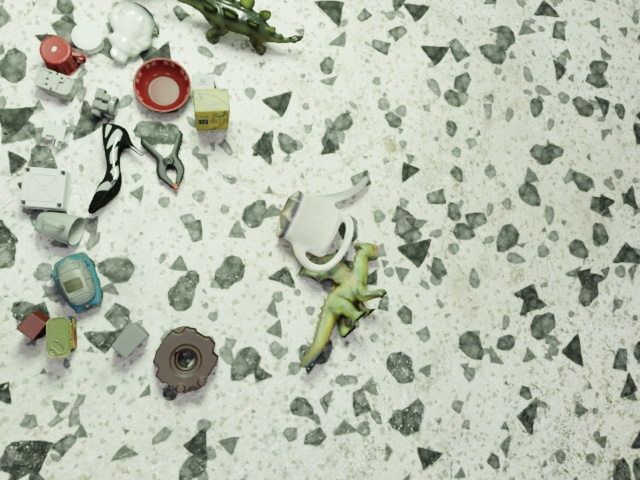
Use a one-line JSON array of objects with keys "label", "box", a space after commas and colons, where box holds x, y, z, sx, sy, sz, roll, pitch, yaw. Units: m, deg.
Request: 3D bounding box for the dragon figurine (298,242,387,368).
[{"label": "dragon figurine", "box": [0.037, 0.156, 1.522, 0.414, 0.120, 0.245, -38, 75, -15]}]

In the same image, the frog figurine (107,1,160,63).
[{"label": "frog figurine", "box": [-0.546, -0.591, 1.463, 0.136, 0.122, 0.162, 42, 65, -25]}]

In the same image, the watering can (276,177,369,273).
[{"label": "watering can", "box": [0.005, -0.077, 1.529, 0.224, 0.102, 0.353, 26, 69, -8]}]
